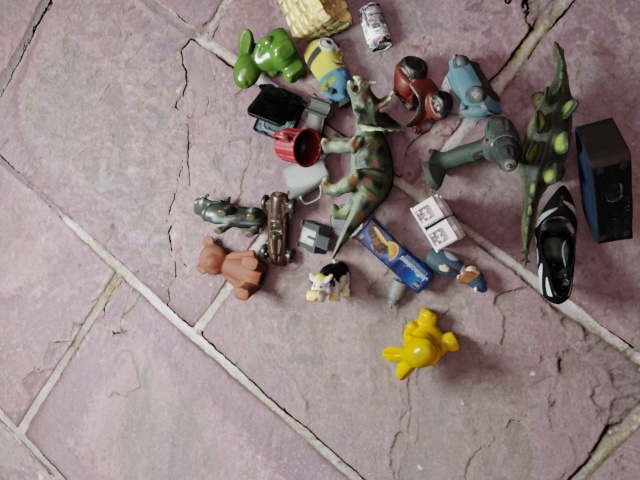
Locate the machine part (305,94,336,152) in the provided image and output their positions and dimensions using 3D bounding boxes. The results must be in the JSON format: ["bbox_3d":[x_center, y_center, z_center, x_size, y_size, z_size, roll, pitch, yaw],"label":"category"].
[{"bbox_3d":[-0.006,-0.280,1.318,0.084,0.039,0.138,28,118,28],"label":"machine part"}]

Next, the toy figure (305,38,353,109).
[{"bbox_3d":[0.025,-0.403,1.302,0.089,0.082,0.180,-23,88,15],"label":"toy figure"}]

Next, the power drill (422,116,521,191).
[{"bbox_3d":[0.328,-0.181,1.157,0.207,0.232,0.086,-26,112,35],"label":"power drill"}]

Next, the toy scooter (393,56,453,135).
[{"bbox_3d":[0.223,-0.323,1.238,0.184,0.075,0.135,58,151,23],"label":"toy scooter"}]

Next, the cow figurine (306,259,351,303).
[{"bbox_3d":[0.022,0.097,1.280,0.068,0.167,0.098,7,96,22],"label":"cow figurine"}]

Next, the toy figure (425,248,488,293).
[{"bbox_3d":[0.318,0.070,1.236,0.155,0.064,0.057,27,142,13],"label":"toy figure"}]

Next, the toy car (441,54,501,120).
[{"bbox_3d":[0.325,-0.328,1.202,0.103,0.109,0.161,-36,73,33],"label":"toy car"}]

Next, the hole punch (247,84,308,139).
[{"bbox_3d":[-0.109,-0.316,1.354,0.142,0.092,0.116,24,66,18],"label":"hole punch"}]

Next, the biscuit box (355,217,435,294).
[{"bbox_3d":[0.178,0.035,1.268,0.202,0.059,0.063,42,102,0],"label":"biscuit box"}]

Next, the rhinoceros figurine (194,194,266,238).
[{"bbox_3d":[-0.235,-0.070,1.387,0.190,0.112,0.073,11,124,4],"label":"rhinoceros figurine"}]

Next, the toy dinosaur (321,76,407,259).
[{"bbox_3d":[0.107,-0.163,1.251,0.192,0.131,0.404,-5,87,21],"label":"toy dinosaur"}]

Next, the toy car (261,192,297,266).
[{"bbox_3d":[-0.107,-0.023,1.355,0.089,0.053,0.201,11,113,14],"label":"toy car"}]

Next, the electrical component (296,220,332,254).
[{"bbox_3d":[-0.003,-0.004,1.318,0.119,0.047,0.074,16,99,47],"label":"electrical component"}]

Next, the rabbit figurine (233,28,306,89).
[{"bbox_3d":[-0.147,-0.449,1.323,0.170,0.121,0.159,-29,68,4],"label":"rabbit figurine"}]

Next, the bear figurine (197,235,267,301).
[{"bbox_3d":[-0.240,0.065,1.384,0.196,0.132,0.120,21,97,9],"label":"bear figurine"}]

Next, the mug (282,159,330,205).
[{"bbox_3d":[-0.026,-0.148,1.331,0.107,0.080,0.109,-24,80,8],"label":"mug"}]

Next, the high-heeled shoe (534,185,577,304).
[{"bbox_3d":[0.505,0.008,1.136,0.086,0.145,0.248,3,95,16],"label":"high-heeled shoe"}]

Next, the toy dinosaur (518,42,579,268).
[{"bbox_3d":[0.462,-0.178,1.114,0.105,0.198,0.470,7,93,20],"label":"toy dinosaur"}]

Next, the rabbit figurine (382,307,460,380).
[{"bbox_3d":[0.223,0.241,1.222,0.162,0.173,0.122,-32,87,12],"label":"rabbit figurine"}]

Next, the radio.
[{"bbox_3d":[0.565,-0.110,1.065,0.073,0.131,0.229,-14,128,19],"label":"radio"}]
